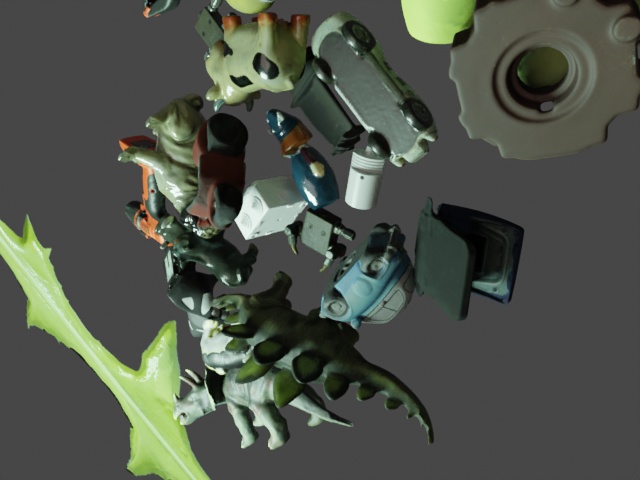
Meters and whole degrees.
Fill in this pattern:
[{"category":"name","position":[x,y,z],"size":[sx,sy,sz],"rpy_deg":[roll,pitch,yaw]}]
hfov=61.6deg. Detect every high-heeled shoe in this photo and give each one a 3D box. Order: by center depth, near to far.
[{"category":"high-heeled shoe","position":[-0.245,0.141,1.015],"size":[0.086,0.145,0.248],"rpy_deg":[41,131,16]}]

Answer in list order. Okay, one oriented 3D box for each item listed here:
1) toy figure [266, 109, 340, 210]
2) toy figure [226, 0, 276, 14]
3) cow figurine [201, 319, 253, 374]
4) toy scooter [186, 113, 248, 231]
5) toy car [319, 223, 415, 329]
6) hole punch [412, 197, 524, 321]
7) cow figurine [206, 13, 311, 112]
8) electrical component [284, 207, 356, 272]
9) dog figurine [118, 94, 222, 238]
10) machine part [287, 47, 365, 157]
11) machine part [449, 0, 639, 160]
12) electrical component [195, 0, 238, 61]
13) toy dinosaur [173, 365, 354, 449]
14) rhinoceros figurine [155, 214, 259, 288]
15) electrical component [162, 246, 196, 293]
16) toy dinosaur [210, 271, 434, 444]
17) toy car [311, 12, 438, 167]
[{"category":"toy figure","position":[-0.025,-0.117,0.755],"size":[0.064,0.058,0.154],"rpy_deg":[-28,89,39]},{"category":"toy figure","position":[-0.087,-0.373,0.654],"size":[0.089,0.082,0.179],"rpy_deg":[20,130,45]},{"category":"cow figurine","position":[-0.144,0.193,0.957],"size":[0.167,0.068,0.098],"rpy_deg":[-4,69,40]},{"category":"toy scooter","position":[-0.154,-0.085,0.787],"size":[0.135,0.075,0.184],"rpy_deg":[-45,44,53]},{"category":"toy car","position":[0.078,0.059,0.743],"size":[0.103,0.109,0.161],"rpy_deg":[36,124,-9]},{"category":"hole punch","position":[0.176,0.021,0.653],"size":[0.116,0.092,0.142],"rpy_deg":[-133,34,-54]},{"category":"cow figurine","position":[-0.092,-0.234,0.722],"size":[0.195,0.085,0.127],"rpy_deg":[20,114,49]},{"category":"electrical component","position":[-0.003,-0.004,0.804],"size":[0.102,0.045,0.078],"rpy_deg":[35,132,20]},{"category":"dog figurine","position":[-0.197,-0.118,0.872],"size":[0.190,0.121,0.172],"rpy_deg":[41,105,-6]},{"category":"machine part","position":[0.005,-0.179,0.707],"size":[0.084,0.039,0.139],"rpy_deg":[-39,79,40]},{"category":"machine part","position":[0.208,-0.157,0.502],"size":[0.180,0.056,0.179],"rpy_deg":[13,131,15]},{"category":"electrical component","position":[-0.155,-0.306,0.785],"size":[0.063,0.021,0.094],"rpy_deg":[53,136,5]},{"category":"toy dinosaur","position":[-0.114,0.277,1.008],"size":[0.405,0.131,0.192],"rpy_deg":[-24,97,39]},{"category":"rhinoceros figurine","position":[-0.198,0.018,0.934],"size":[0.190,0.112,0.073],"rpy_deg":[34,136,11]},{"category":"electrical component","position":[-0.276,0.039,1.049],"size":[0.074,0.048,0.119],"rpy_deg":[-53,44,41]},{"category":"toy dinosaur","position":[-0.017,0.157,0.798],"size":[0.472,0.198,0.104],"rpy_deg":[12,123,37]},{"category":"toy car","position":[0.064,-0.180,0.648],"size":[0.073,0.056,0.201],"rpy_deg":[-38,87,39]}]
